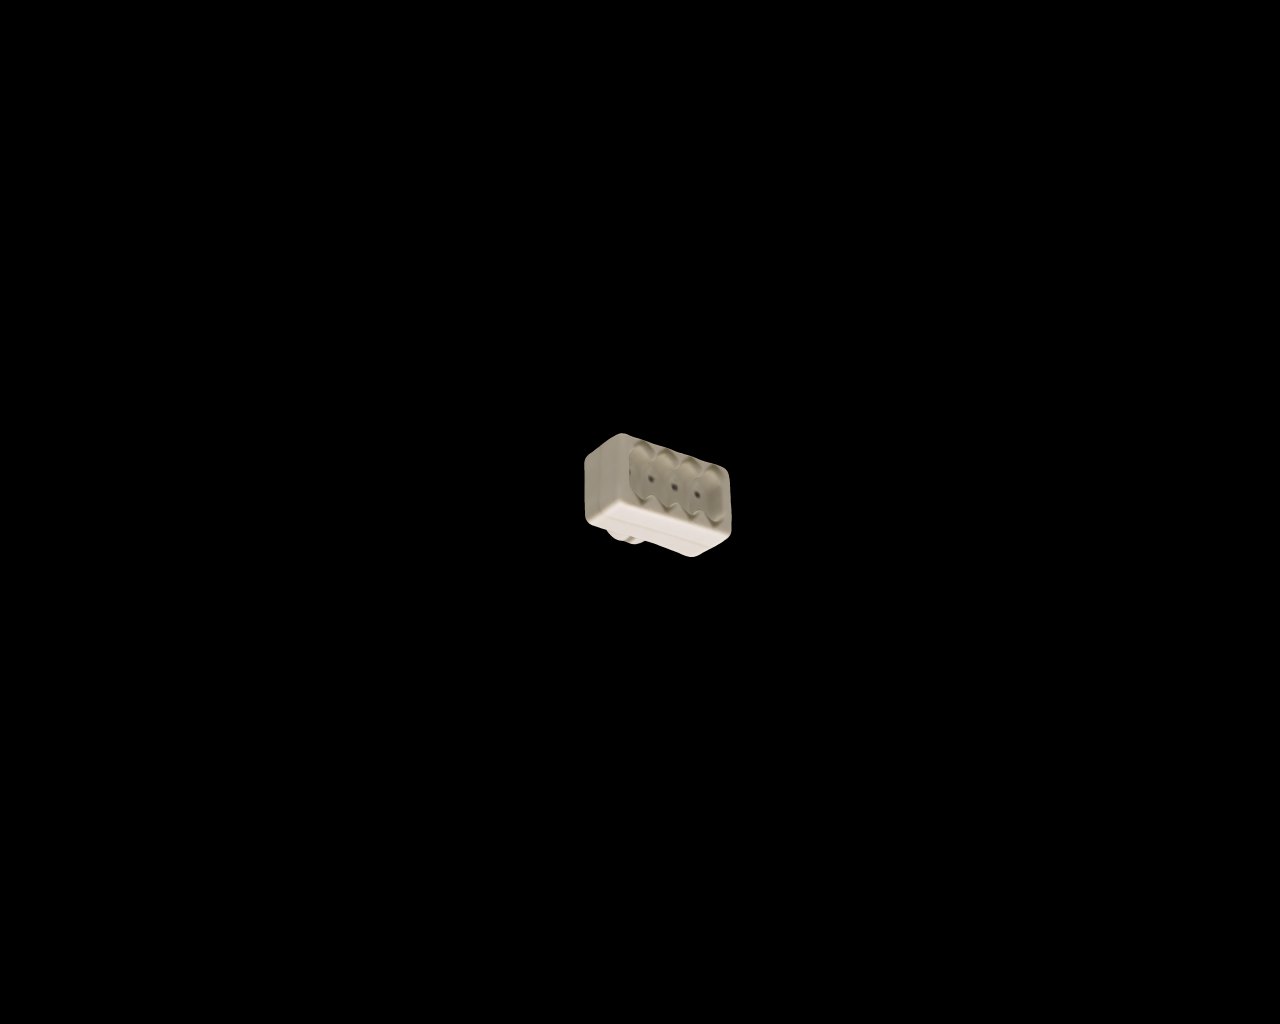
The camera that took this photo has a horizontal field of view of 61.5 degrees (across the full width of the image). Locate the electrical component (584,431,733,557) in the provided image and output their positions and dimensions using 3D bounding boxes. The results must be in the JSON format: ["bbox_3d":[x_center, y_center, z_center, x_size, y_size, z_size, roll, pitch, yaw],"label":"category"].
[{"bbox_3d":[0.001,-0.003,0.650,0.083,0.047,0.075,18,-32,-31],"label":"electrical component"}]
